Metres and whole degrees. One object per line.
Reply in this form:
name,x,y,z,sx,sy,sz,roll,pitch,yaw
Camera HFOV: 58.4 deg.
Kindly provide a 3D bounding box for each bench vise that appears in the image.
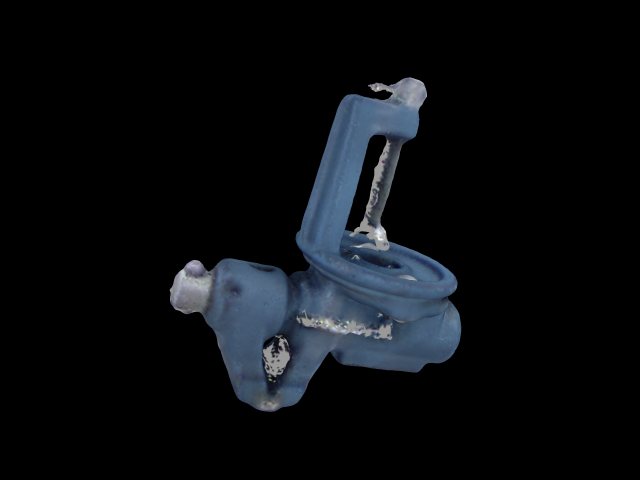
bench vise,0.010,0.005,0.391,0.208,0.220,0.121,-13,22,-33
